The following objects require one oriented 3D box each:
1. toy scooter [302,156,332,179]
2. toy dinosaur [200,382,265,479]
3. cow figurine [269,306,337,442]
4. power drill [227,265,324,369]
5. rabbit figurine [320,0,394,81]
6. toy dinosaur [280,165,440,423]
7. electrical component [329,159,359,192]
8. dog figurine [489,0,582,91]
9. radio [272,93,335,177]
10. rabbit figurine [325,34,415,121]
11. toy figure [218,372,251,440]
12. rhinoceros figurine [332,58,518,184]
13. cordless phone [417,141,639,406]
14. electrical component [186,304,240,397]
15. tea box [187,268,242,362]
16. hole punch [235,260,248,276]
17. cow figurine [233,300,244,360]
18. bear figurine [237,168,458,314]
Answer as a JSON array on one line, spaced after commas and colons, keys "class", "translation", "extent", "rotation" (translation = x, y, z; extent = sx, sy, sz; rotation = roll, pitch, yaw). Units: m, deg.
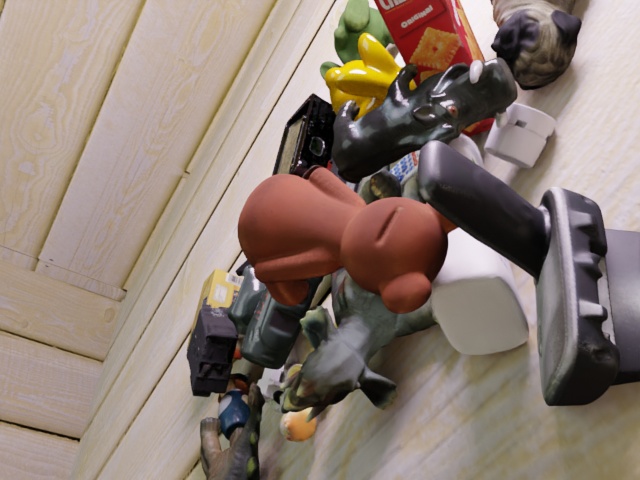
[{"class": "toy scooter", "translation": [0.003, -0.069, 0.900], "extent": [0.184, 0.075, 0.135], "rotation": [-43, 32, 35]}, {"class": "toy dinosaur", "translation": [-0.161, 0.419, 0.729], "extent": [0.199, 0.105, 0.471], "rotation": [27, 96, 65]}, {"class": "cow figurine", "translation": [-0.024, 0.177, 0.708], "extent": [0.098, 0.068, 0.167], "rotation": [-32, 36, 62]}, {"class": "power drill", "translation": [-0.053, 0.060, 0.742], "extent": [0.207, 0.086, 0.232], "rotation": [-17, 51, 62]}, {"class": "rabbit figurine", "translation": [0.063, -0.322, 0.971], "extent": [0.159, 0.121, 0.170], "rotation": [0, 81, 60]}, {"class": "toy dinosaur", "translation": [0.058, 0.029, 0.628], "extent": [0.192, 0.131, 0.405], "rotation": [-43, 25, 42]}, {"class": "electrical component", "translation": [0.042, -0.065, 0.805], "extent": [0.048, 0.075, 0.119], "rotation": [-25, 48, 57]}, {"class": "dog figurine", "translation": [0.244, -0.264, 0.548], "extent": [0.172, 0.121, 0.191], "rotation": [-50, 41, 40]}, {"class": "radio", "translation": [-0.032, -0.175, 1.082], "extent": [0.131, 0.073, 0.229], "rotation": [-38, 35, 50]}, {"class": "rabbit figurine", "translation": [0.097, -0.218, 0.768], "extent": [0.173, 0.162, 0.122], "rotation": [26, 82, 49]}, {"class": "toy figure", "translation": [-0.142, 0.269, 0.902], "extent": [0.064, 0.057, 0.155], "rotation": [-25, 24, -2]}, {"class": "rhinoceros figurine", "translation": [0.095, -0.121, 0.530], "extent": [0.190, 0.073, 0.112], "rotation": [-22, 29, 26]}, {"class": "cordless phone", "translation": [0.136, 0.019, 0.358], "extent": [0.089, 0.184, 0.146], "rotation": [-30, 40, 48]}, {"class": "electrical component", "translation": [-0.182, 0.190, 0.894], "extent": [0.115, 0.058, 0.134], "rotation": [-135, 60, -66]}, {"class": "tea box", "translation": [-0.198, 0.154, 1.089], "extent": [0.068, 0.098, 0.170], "rotation": [-43, 29, 43]}, {"class": "hole punch", "translation": [-0.071, 0.046, 0.952], "extent": [0.116, 0.092, 0.142], "rotation": [-48, 12, -20]}, {"class": "cow figurine", "translation": [-0.107, 0.143, 0.920], "extent": [0.127, 0.085, 0.195], "rotation": [-71, 21, 5]}, {"class": "bear figurine", "translation": [0.029, 0.005, 0.462], "extent": [0.196, 0.131, 0.120], "rotation": [14, 68, 30]}]
